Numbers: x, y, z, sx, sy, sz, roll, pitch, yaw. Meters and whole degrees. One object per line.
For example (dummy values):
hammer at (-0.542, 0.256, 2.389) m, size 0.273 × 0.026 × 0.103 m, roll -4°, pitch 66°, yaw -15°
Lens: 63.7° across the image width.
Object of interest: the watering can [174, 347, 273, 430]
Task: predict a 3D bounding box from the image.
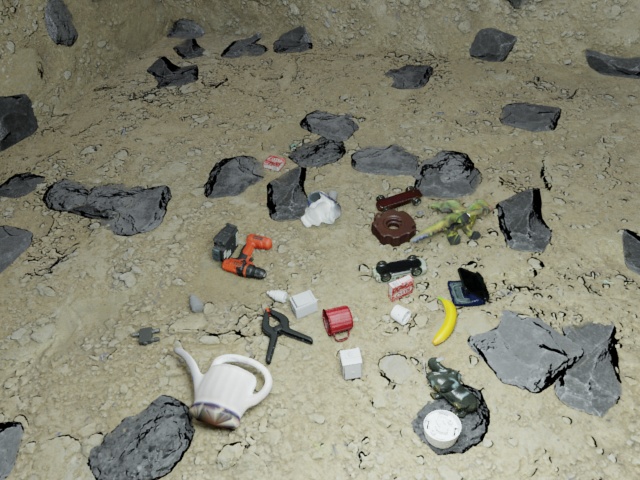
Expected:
watering can at (-0.318, 0.435, 1.536) m, size 0.348 × 0.101 × 0.230 m, roll 8°, pitch 44°, yaw 14°

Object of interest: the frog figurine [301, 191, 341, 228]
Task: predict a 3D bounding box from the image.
frog figurine at (0.006, -0.107, 2.126) m, size 0.139 × 0.121 × 0.159 m, roll 37°, pitch 92°, yaw 27°

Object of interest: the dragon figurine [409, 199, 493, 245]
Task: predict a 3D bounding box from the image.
dragon figurine at (0.516, -0.091, 2.063) m, size 0.411 × 0.120 × 0.247 m, roll -10°, pitch 26°, yaw -9°
